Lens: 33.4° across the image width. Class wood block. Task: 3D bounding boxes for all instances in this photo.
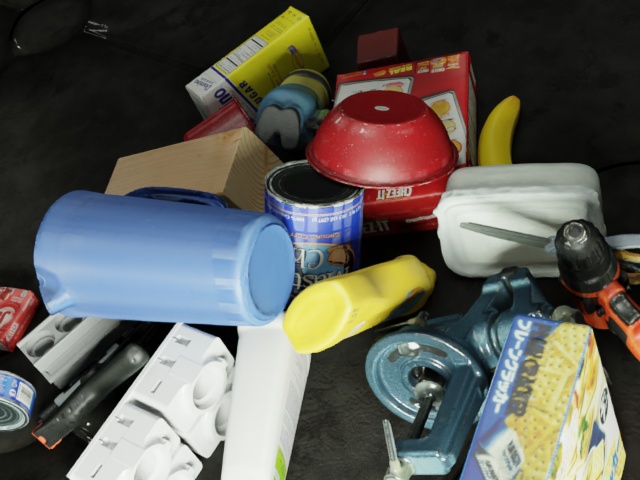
[{"bbox_3d":[-0.147,-0.052,1.227,0.207,0.090,0.090,-9,53,37],"label":"wood block"}]

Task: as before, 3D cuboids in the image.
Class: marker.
[{"bbox_3d":[-0.266,0.162,1.188,0.121,0.020,0.020,-43,49,-14],"label":"marker"}]

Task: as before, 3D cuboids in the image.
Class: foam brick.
[{"bbox_3d":[0.080,-0.212,1.307,0.053,0.078,0.051,-8,52,17],"label":"foam brick"}]

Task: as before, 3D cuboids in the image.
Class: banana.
[{"bbox_3d":[0.208,-0.084,1.178,0.069,0.037,0.198,-6,50,-4],"label":"banana"}]

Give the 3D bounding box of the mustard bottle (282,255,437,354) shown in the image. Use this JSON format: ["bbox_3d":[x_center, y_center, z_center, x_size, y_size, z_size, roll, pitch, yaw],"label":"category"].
[{"bbox_3d":[0.055,0.056,1.059,0.096,0.191,0.058,-45,70,38],"label":"mustard bottle"}]

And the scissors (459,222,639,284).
[{"bbox_3d":[0.239,0.001,0.995,0.096,0.201,0.016,-35,42,55],"label":"scissors"}]

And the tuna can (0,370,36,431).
[{"bbox_3d":[-0.358,0.177,1.171,0.086,0.086,0.033,-9,51,16],"label":"tuna can"}]

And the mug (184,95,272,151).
[{"bbox_3d":[-0.112,-0.115,1.294,0.081,0.093,0.117,-34,8,1],"label":"mug"}]

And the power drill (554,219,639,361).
[{"bbox_3d":[0.281,0.074,0.925,0.057,0.184,0.188,-39,57,4],"label":"power drill"}]

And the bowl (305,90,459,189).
[{"bbox_3d":[0.065,-0.113,1.106,0.162,0.055,0.162,0,31,0],"label":"bowl"}]

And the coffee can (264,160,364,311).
[{"bbox_3d":[-0.007,0.001,1.106,0.103,0.140,0.103,1,30,-1],"label":"coffee can"}]

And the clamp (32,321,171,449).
[{"bbox_3d":[-0.226,0.144,1.133,0.210,0.036,0.164,-43,6,23],"label":"clamp"}]

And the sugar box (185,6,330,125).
[{"bbox_3d":[-0.077,-0.209,1.363,0.176,0.093,0.048,-41,48,-12],"label":"sugar box"}]

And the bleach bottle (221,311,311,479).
[{"bbox_3d":[-0.059,0.196,1.013,0.068,0.102,0.250,-1,52,13],"label":"bleach bottle"}]

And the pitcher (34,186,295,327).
[{"bbox_3d":[-0.147,0.014,1.063,0.243,0.144,0.149,4,86,28],"label":"pitcher"}]

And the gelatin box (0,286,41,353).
[{"bbox_3d":[-0.393,0.092,1.294,0.089,0.030,0.073,8,56,29],"label":"gelatin box"}]

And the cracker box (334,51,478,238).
[{"bbox_3d":[0.096,-0.107,1.219,0.164,0.072,0.213,-8,51,18],"label":"cracker box"}]

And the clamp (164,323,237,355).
[{"bbox_3d":[-0.138,0.060,1.203,0.172,0.039,0.120,11,59,30],"label":"clamp"}]
